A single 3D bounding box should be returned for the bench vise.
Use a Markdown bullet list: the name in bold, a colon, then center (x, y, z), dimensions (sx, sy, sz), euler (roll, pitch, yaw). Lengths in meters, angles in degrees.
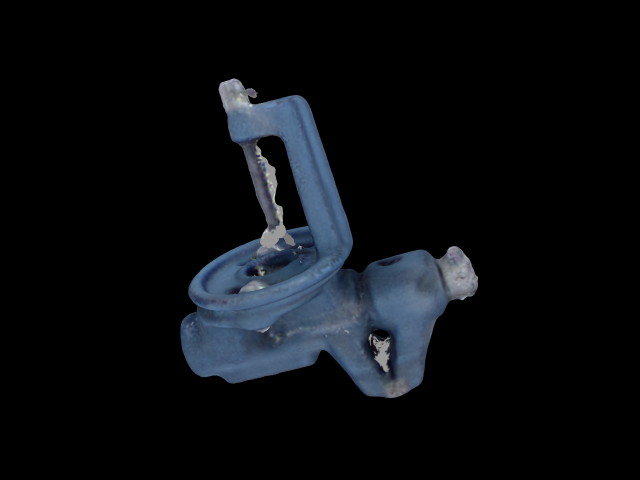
- **bench vise**: center (0.001, -0.002, 0.411), dimensions (0.208, 0.220, 0.121), euler (-5, 20, -14)
